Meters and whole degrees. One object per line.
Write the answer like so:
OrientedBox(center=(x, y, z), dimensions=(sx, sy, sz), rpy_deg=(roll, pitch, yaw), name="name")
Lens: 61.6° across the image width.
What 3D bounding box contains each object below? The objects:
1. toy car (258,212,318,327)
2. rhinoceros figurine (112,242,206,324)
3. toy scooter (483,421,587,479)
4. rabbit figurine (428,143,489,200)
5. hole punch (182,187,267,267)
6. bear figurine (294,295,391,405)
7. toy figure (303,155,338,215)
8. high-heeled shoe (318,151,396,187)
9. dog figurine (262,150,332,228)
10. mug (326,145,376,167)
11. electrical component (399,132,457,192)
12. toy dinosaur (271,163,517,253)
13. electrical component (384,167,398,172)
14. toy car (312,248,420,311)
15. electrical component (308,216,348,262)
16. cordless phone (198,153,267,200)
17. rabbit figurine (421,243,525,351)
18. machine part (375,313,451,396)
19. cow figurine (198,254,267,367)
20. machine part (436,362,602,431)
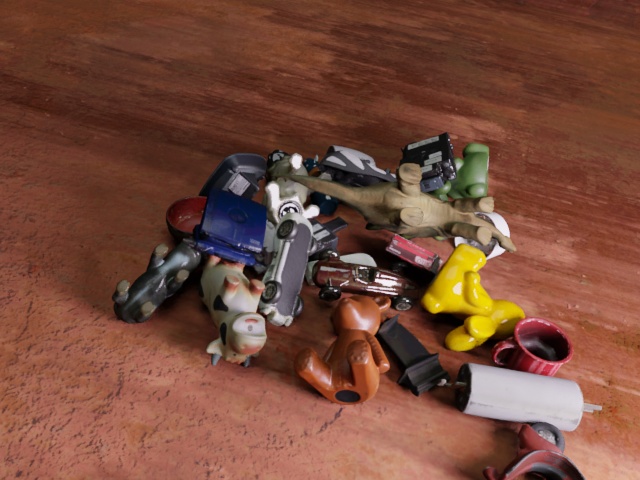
OrientedBox(center=(-0.055, 0.048, 0.915), dimensions=(0.056, 0.073, 0.202), rpy_deg=(-7, 58, 38), name="toy car")
OrientedBox(center=(-0.250, 0.063, 0.881), dimensions=(0.073, 0.112, 0.190), rpy_deg=(38, 59, 7), name="rhinoceros figurine")
OrientedBox(center=(0.296, 0.331, 0.706), dimensions=(0.135, 0.075, 0.184), rpy_deg=(-6, 40, -18), name="toy scooter")
OrientedBox(center=(0.290, -0.130, 1.217), dimensions=(0.170, 0.121, 0.159), rpy_deg=(4, 46, 21), name="rabbit figurine")
OrientedBox(center=(-0.149, -0.021, 0.899), dimensions=(0.142, 0.092, 0.116), rpy_deg=(22, 16, -20), name="hole punch")
OrientedBox(center=(0.046, 0.145, 0.827), dimensions=(0.120, 0.131, 0.196), rpy_deg=(-10, 44, 22), name="bear figurine")
OrientedBox(center=(-0.003, -0.119, 1.162), dimensions=(0.064, 0.057, 0.155), rpy_deg=(-20, 48, 0), name="toy figure")
OrientedBox(center=(0.107, -0.094, 1.106), dimensions=(0.145, 0.086, 0.249), rpy_deg=(-15, 57, -40), name="high-heeled shoe")
OrientedBox(center=(-0.081, -0.100, 1.123), dimensions=(0.172, 0.121, 0.191), rpy_deg=(-52, 24, -9), name="dog figurine")
OrientedBox(center=(0.067, -0.172, 1.229), dimensions=(0.107, 0.080, 0.110), rpy_deg=(9, 33, -16), name="mug")
OrientedBox(center=(0.231, -0.160, 1.156), dimensions=(0.115, 0.058, 0.134), rpy_deg=(-15, 41, 26), name="electrical component")
OrientedBox(center=(0.144, -0.058, 0.984), dimensions=(0.471, 0.198, 0.105), rpy_deg=(20, 77, -10), name="toy dinosaur")
OrientedBox(center=(0.162, -0.131, 1.219), dimensions=(0.078, 0.045, 0.102), rpy_deg=(29, 45, 19), name="electrical component")
OrientedBox(center=(0.085, 0.070, 0.949), dimensions=(0.202, 0.053, 0.089), rpy_deg=(10, 52, -11), name="toy car")
OrientedBox(center=(-0.002, -0.003, 1.040), dimensions=(0.119, 0.047, 0.075), rpy_deg=(-29, 54, -36), name="electrical component")
OrientedBox(center=(-0.157, -0.138, 1.094), dimensions=(0.088, 0.146, 0.184), rpy_deg=(37, 36, -11), name="cordless phone")
OrientedBox(center=(0.269, 0.111, 0.920), dimensions=(0.173, 0.121, 0.162), rpy_deg=(33, 48, 4), name="rabbit figurine")
OrientedBox(center=(0.141, 0.183, 0.869), dimensions=(0.084, 0.039, 0.139), rpy_deg=(-20, 51, -22), name="machine part")
OrientedBox(center=(-0.140, 0.112, 0.843), dimensions=(0.085, 0.127, 0.195), rpy_deg=(9, 20, -33), name="cow figurine")
OrientedBox(center=(0.297, 0.236, 0.811), dimensions=(0.243, 0.079, 0.079), rpy_deg=(9, 41, 0), name="machine part")
